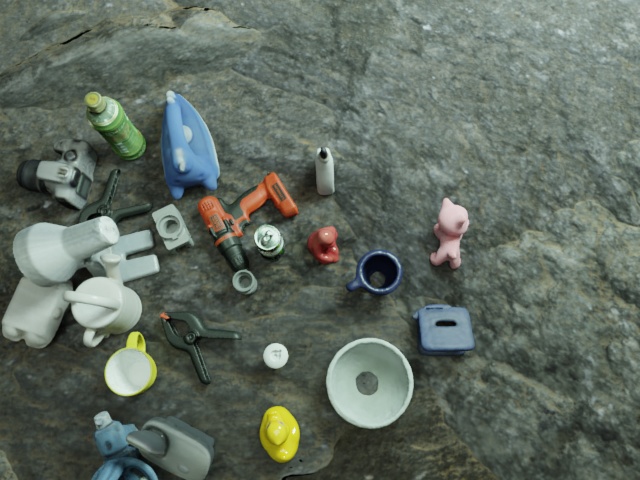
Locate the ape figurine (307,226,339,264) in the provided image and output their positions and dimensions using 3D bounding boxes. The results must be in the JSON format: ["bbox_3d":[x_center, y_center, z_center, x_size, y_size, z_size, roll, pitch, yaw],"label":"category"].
[{"bbox_3d":[0.011,0.004,1.178,0.076,0.092,0.078,28,77,8],"label":"ape figurine"}]

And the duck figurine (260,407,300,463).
[{"bbox_3d":[-0.079,0.371,1.087,0.077,0.086,0.104,-13,76,-3],"label":"duck figurine"}]

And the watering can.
[{"bbox_3d":[-0.422,0.114,1.100,0.101,0.194,0.173,-10,75,-2],"label":"watering can"}]

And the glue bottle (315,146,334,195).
[{"bbox_3d":[0.008,-0.154,1.177,0.037,0.173,0.078,-7,75,-1],"label":"glue bottle"}]

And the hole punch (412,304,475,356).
[{"bbox_3d":[0.243,0.177,1.132,0.108,0.091,0.101,-1,75,0],"label":"hole punch"}]

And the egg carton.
[{"bbox_3d":[-0.568,0.139,1.159,0.107,0.069,0.150,16,76,5],"label":"egg carton"}]

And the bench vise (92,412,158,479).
[{"bbox_3d":[-0.373,0.416,1.009,0.121,0.220,0.207,-41,79,-9],"label":"bench vise"}]

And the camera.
[{"bbox_3d":[-0.565,-0.150,1.218,0.136,0.101,0.143,9,76,3],"label":"camera"}]

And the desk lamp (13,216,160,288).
[{"bbox_3d":[-0.447,0.020,1.115,0.203,0.213,0.118,-16,76,-3],"label":"desk lamp"}]

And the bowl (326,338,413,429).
[{"bbox_3d":[0.095,0.278,1.116,0.167,0.075,0.167,0,75,1],"label":"bowl"}]

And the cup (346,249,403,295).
[{"bbox_3d":[0.106,0.079,1.157,0.118,0.095,0.091,-28,77,-6],"label":"cup"}]

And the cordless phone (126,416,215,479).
[{"bbox_3d":[-0.272,0.384,1.034,0.147,0.185,0.094,21,77,6],"label":"cordless phone"}]

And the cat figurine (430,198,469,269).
[{"bbox_3d":[0.269,-0.015,1.168,0.067,0.118,0.128,5,76,2],"label":"cat figurine"}]

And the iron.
[{"bbox_3d":[-0.297,-0.226,1.215,0.118,0.141,0.258,-15,76,-3],"label":"iron"}]
